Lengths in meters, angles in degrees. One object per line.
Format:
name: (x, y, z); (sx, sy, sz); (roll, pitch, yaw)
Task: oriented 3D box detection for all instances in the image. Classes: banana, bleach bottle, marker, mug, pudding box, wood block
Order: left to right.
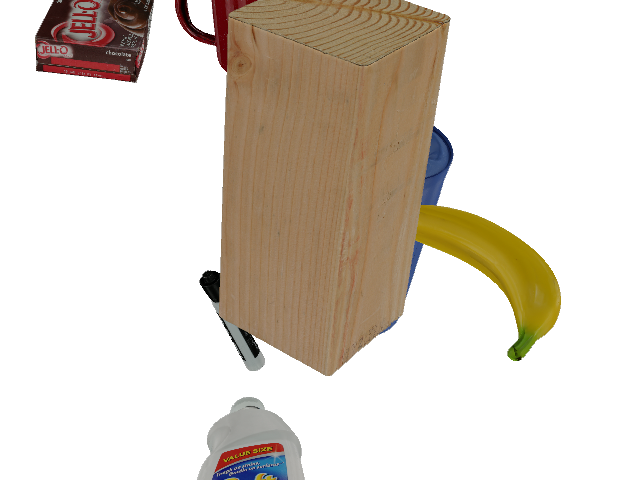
pudding box: (-0.203, -0.187, 0.966); (0.090, 0.039, 0.113); (7, 33, -5)
marker: (-0.077, 0.071, 0.939); (0.020, 0.121, 0.020); (-13, 41, 12)
bleach bottle: (-0.060, 0.204, 0.804); (0.102, 0.068, 0.251); (-4, 28, -3)
mug: (-0.052, -0.172, 0.803); (0.117, 0.081, 0.093); (2, 35, 5)
wood block: (0.003, -0.037, 0.630); (0.091, 0.206, 0.090); (26, 40, 27)
banana: (0.123, 0.016, 0.798); (0.069, 0.037, 0.198); (-11, 33, -20)

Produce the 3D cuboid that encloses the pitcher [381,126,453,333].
pitcher: (0.058, -0.006, 1.166); (0.145, 0.243, 0.149); (26, 41, 20)
